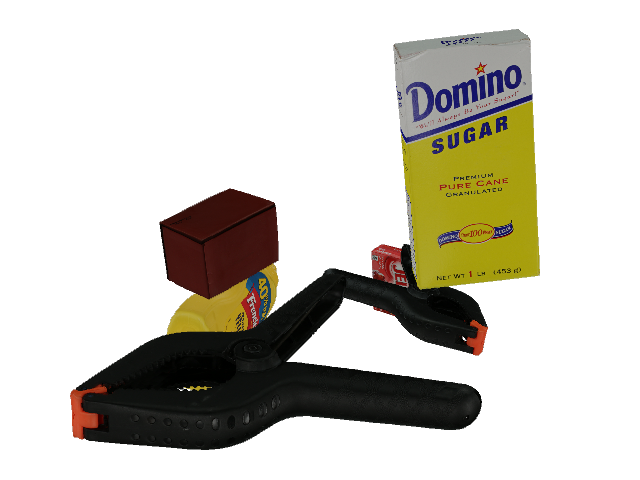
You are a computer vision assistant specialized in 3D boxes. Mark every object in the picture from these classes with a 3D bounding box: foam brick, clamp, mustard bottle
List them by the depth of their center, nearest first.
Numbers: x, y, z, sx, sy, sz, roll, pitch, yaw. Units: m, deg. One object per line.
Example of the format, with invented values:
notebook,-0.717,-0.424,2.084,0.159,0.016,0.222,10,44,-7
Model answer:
clamp,-0.038,0.070,0.602,0.209,0.036,0.165,-7,25,-19
foam brick,-0.078,0.001,0.830,0.053,0.051,0.078,21,37,40
clamp,0.099,0.053,1.028,0.172,0.039,0.120,30,42,32
mustard bottle,-0.094,0.072,1.130,0.058,0.096,0.191,10,29,19

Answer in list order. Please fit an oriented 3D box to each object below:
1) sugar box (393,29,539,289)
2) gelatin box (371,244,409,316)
sugar box,0.106,-0.057,0.767,0.093,0.176,0.048,-7,22,0
gelatin box,0.103,0.055,1.354,0.073,0.089,0.030,16,33,33
